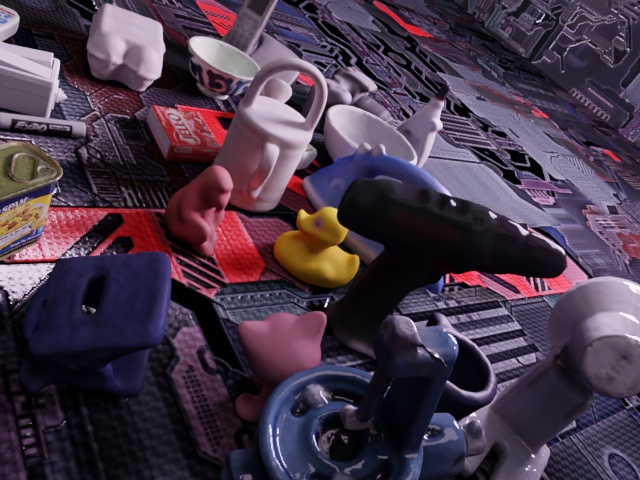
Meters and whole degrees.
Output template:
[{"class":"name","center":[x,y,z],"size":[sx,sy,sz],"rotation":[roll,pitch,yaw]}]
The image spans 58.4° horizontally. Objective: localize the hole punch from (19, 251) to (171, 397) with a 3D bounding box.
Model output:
[{"class":"hole punch","center":[-0.176,0.059,0.456],"size":[0.101,0.091,0.108],"rotation":[16,36,-23]}]

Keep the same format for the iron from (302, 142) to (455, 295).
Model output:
[{"class":"iron","center":[0.097,-0.052,0.778],"size":[0.258,0.141,0.119],"rotation":[41,34,14]}]

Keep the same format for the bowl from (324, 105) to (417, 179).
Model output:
[{"class":"bowl","center":[0.070,-0.145,0.941],"size":[0.168,0.074,0.167],"rotation":[22,34,-15]}]

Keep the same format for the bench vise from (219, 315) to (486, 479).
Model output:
[{"class":"bench vise","center":[0.050,0.128,0.431],"size":[0.208,0.219,0.121],"rotation":[-5,47,-43]}]

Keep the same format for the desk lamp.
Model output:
[{"class":"desk lamp","center":[0.251,0.146,0.577],"size":[0.117,0.213,0.204],"rotation":[42,34,16]}]

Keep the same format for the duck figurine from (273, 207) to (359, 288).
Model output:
[{"class":"duck figurine","center":[0.006,0.002,0.684],"size":[0.105,0.086,0.077],"rotation":[26,33,-8]}]

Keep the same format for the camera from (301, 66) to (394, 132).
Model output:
[{"class":"camera","center":[0.062,-0.240,1.036],"size":[0.136,0.100,0.143],"rotation":[39,34,12]}]

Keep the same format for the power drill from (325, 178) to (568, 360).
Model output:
[{"class":"power drill","center":[0.106,0.038,0.607],"size":[0.230,0.208,0.075],"rotation":[27,33,-8]}]

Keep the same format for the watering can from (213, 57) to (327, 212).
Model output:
[{"class":"watering can","center":[-0.063,-0.144,0.720],"size":[0.101,0.194,0.172],"rotation":[5,41,-35]}]

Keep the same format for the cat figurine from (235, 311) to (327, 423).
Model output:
[{"class":"cat figurine","center":[-0.017,0.114,0.488],"size":[0.128,0.117,0.067],"rotation":[34,33,4]}]

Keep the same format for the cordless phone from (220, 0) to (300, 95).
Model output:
[{"class":"cordless phone","center":[-0.088,-0.343,0.971],"size":[0.147,0.185,0.094],"rotation":[33,33,3]}]

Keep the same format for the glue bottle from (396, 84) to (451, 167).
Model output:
[{"class":"glue bottle","center":[0.178,-0.197,1.008],"size":[0.078,0.173,0.037],"rotation":[45,35,20]}]

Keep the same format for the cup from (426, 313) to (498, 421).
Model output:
[{"class":"cup","center":[0.111,0.140,0.581],"size":[0.092,0.095,0.117],"rotation":[18,35,-20]}]

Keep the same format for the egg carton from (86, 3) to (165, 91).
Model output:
[{"class":"egg carton","center":[-0.283,-0.283,0.839],"size":[0.107,0.069,0.150],"rotation":[13,37,-27]}]

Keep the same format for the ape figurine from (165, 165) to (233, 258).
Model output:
[{"class":"ape figurine","center":[-0.125,-0.040,0.627],"size":[0.076,0.092,0.078],"rotation":[38,33,11]}]
